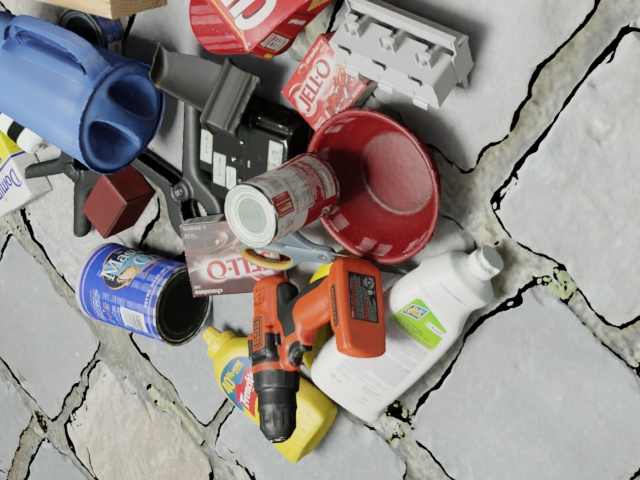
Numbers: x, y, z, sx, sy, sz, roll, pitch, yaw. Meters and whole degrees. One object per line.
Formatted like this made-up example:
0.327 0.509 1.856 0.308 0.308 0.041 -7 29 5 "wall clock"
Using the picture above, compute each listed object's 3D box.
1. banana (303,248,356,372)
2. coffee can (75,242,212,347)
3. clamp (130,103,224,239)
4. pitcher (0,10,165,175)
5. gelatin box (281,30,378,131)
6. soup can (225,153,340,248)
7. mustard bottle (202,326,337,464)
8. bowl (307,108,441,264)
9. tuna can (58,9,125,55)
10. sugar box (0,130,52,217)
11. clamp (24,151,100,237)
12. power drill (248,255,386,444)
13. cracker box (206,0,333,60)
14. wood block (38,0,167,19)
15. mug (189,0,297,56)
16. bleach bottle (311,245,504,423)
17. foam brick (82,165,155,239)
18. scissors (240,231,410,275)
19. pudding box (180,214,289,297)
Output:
0.009 0.090 1.203 0.070 0.037 0.198 6 118 10 "banana"
-0.220 0.066 1.334 0.141 0.102 0.103 14 118 34 "coffee can"
-0.152 -0.069 1.261 0.165 0.036 0.210 -33 86 41 "clamp"
-0.309 -0.187 1.225 0.243 0.144 0.149 27 109 27 "pitcher"
0.009 -0.157 1.092 0.073 0.030 0.089 50 132 11 "gelatin box"
-0.037 -0.040 1.057 0.069 0.102 0.068 18 121 33 "soup can"
-0.071 0.174 1.289 0.192 0.058 0.096 42 130 17 "mustard bottle"
0.064 -0.060 1.074 0.162 0.055 0.162 17 120 33 "bowl"
-0.277 -0.242 1.287 0.086 0.033 0.086 17 120 33 "tuna can"
-0.445 -0.128 1.470 0.094 0.048 0.176 -23 93 43 "sugar box"
-0.321 -0.095 1.385 0.120 0.039 0.172 38 125 4 "clamp"
-0.010 0.107 1.110 0.188 0.057 0.184 -28 60 48 "power drill"
-0.029 -0.298 0.976 0.214 0.072 0.164 -40 81 14 "cracker box"
-0.281 -0.321 1.218 0.206 0.090 0.091 20 122 32 "wood block"
-0.077 -0.244 1.094 0.082 0.093 0.117 5 82 43 "mug"
0.100 0.091 1.103 0.102 0.068 0.251 36 128 -13 "bleach bottle"
-0.254 -0.050 1.343 0.051 0.052 0.078 50 131 11 "foam brick"
-0.007 0.001 1.128 0.202 0.016 0.096 0 132 33 "scissors"
-0.096 0.015 1.223 0.113 0.039 0.090 -5 108 13 "pudding box"
